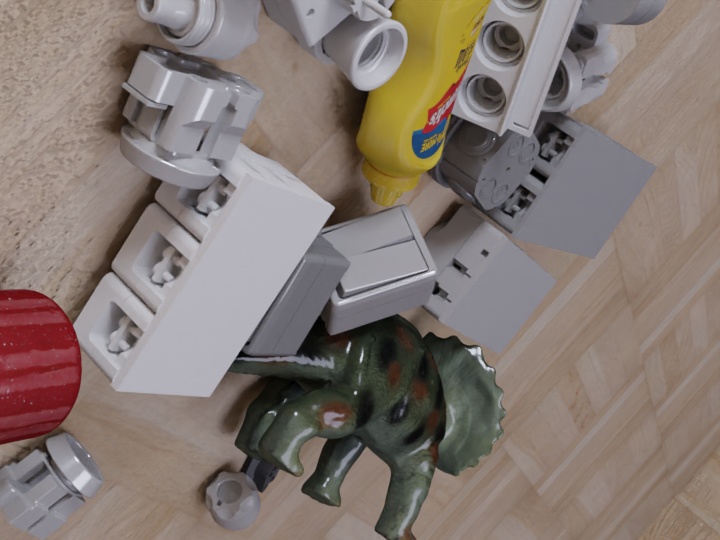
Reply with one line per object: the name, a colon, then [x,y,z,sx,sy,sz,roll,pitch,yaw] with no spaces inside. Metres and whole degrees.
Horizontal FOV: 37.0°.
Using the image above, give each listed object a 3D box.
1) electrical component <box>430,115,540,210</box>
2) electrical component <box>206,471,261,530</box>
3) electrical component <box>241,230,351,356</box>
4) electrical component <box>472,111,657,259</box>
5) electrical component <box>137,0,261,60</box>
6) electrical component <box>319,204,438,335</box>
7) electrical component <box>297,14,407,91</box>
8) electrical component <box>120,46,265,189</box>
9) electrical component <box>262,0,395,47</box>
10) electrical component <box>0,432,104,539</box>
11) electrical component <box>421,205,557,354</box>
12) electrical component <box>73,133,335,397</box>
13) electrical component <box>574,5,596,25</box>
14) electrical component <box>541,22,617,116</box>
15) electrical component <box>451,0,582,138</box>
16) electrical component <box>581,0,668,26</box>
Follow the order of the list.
electrical component: [0.097,-0.091,0.838,0.080,0.051,0.080,-34,148,-26]
electrical component: [-0.105,0.198,0.905,0.043,0.043,0.062,-38,151,-20]
electrical component: [-0.058,0.003,0.721,0.061,0.062,0.096,7,119,-57]
electrical component: [0.184,-0.078,0.963,0.186,0.060,0.105,9,117,-57]
electrical component: [-0.084,-0.131,0.547,0.062,0.043,0.043,-3,127,-51]
electrical component: [0.000,0.000,0.770,0.096,0.061,0.061,-18,157,-13]
electrical component: [-0.006,-0.138,0.634,0.045,0.055,0.045,-35,148,-26]
electrical component: [-0.094,-0.080,0.578,0.078,0.058,0.057,2,120,-54]
electrical component: [-0.003,-0.162,0.590,0.083,0.076,0.047,-43,151,-12]
electrical component: [-0.202,0.139,0.699,0.055,0.048,0.066,-37,150,-6]
electrical component: [0.105,0.010,0.956,0.089,0.062,0.150,-52,151,5]
electrical component: [-0.099,-0.002,0.659,0.150,0.062,0.089,-56,151,11]
electrical component: [0.152,-0.202,0.791,0.055,0.045,0.045,-16,137,-45]
electrical component: [0.159,-0.156,0.842,0.057,0.058,0.078,-29,145,-38]
electrical component: [0.106,-0.165,0.748,0.063,0.079,0.121,-50,161,-51]
electrical component: [0.175,-0.238,0.732,0.074,0.052,0.138,-12,108,-45]
